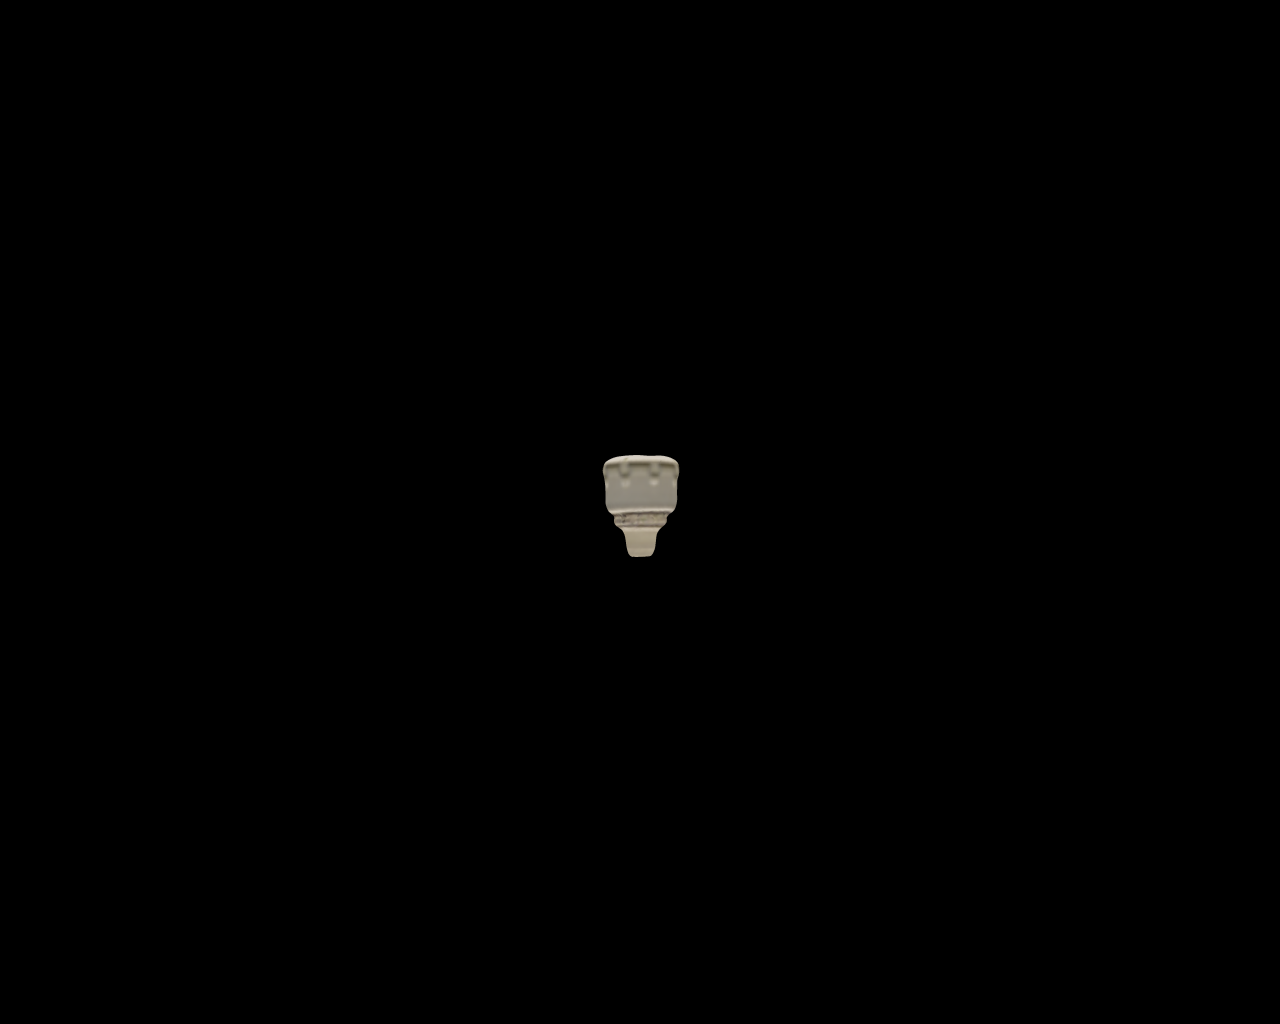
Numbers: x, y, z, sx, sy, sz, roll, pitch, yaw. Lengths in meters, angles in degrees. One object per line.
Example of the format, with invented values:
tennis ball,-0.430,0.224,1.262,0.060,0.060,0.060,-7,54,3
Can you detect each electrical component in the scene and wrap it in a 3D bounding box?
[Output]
electrical component,0.001,-0.003,0.650,0.048,0.062,0.048,0,-4,0
